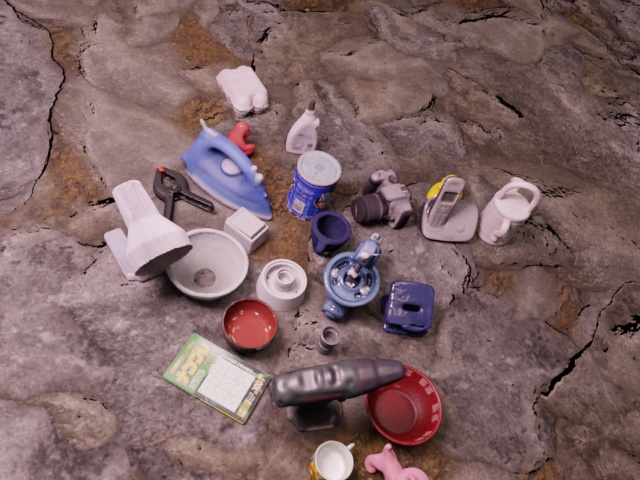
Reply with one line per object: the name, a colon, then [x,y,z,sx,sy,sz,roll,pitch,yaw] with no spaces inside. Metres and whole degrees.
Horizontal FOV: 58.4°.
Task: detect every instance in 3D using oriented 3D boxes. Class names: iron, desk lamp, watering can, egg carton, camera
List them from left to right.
desk lamp: [-0.345,-0.003,1.120,0.118,0.213,0.203,-26,67,-30]
iron: [-0.197,-0.164,1.322,0.258,0.141,0.119,38,54,11]
egg carton: [-0.205,-0.399,1.528,0.107,0.069,0.150,-21,64,-28]
camera: [0.144,-0.102,1.406,0.137,0.101,0.143,-13,60,-24]
watering can: [0.474,-0.085,1.434,0.101,0.194,0.173,8,54,-11]

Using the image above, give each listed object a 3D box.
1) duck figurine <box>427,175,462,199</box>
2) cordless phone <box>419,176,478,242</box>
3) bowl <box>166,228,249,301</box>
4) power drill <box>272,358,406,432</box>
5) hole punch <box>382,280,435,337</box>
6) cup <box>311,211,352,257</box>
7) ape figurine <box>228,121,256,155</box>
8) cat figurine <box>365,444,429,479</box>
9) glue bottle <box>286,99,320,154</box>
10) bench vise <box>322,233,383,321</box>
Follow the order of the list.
duck figurine: [0.338,-0.135,1.496,0.105,0.086,0.077,-20,64,-27]
cordless phone: [0.331,-0.080,1.393,0.148,0.185,0.094,3,55,-15]
bowl: [-0.236,0.062,1.194,0.167,0.074,0.167,8,54,-11]
power drill: [0.020,0.276,1.037,0.230,0.208,0.075,-2,57,-18]
hole punch: [0.196,0.150,1.251,0.109,0.091,0.101,9,54,-10]
cup: [0.012,0.005,1.296,0.091,0.095,0.118,27,53,3]
ape figurine: [-0.195,-0.254,1.416,0.076,0.092,0.077,-11,60,-23]
cat figurine: [0.149,0.426,1.028,0.067,0.117,0.127,-21,64,-28]
glue bottle: [-0.034,-0.285,1.435,0.078,0.173,0.037,6,55,-12]
bench vise: [0.078,0.044,1.210,0.121,0.219,0.207,16,53,-5]
